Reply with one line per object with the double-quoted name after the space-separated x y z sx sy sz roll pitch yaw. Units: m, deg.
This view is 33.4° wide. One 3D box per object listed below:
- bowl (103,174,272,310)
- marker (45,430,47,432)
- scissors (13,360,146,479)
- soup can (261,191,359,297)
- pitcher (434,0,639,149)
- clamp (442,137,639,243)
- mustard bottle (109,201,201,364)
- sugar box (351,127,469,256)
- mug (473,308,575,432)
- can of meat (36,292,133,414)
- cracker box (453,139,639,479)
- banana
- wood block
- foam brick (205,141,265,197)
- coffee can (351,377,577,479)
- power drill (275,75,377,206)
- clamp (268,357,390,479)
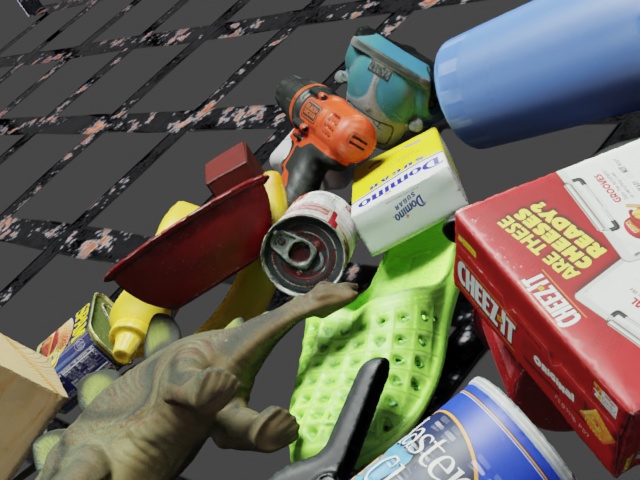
-0.096 0.011 0.883 0.162 0.055 0.162 -33 0 0 "bowl"
-0.280 0.167 1.052 0.020 0.020 0.121 -34 27 -1 "marker"
-0.219 0.184 0.960 0.201 0.016 0.096 -44 26 -20 "scissors"
-0.006 0.001 0.880 0.068 0.068 0.102 -26 9 14 "soup can"
0.232 -0.163 0.940 0.243 0.149 0.145 -16 49 36 "pitcher"
0.214 -0.017 0.801 0.210 0.036 0.165 -29 37 -1 "clamp"
-0.157 0.050 1.025 0.191 0.058 0.096 -69 -1 -53 "mustard bottle"
0.076 -0.048 0.947 0.093 0.048 0.176 -28 11 9 "sugar box"
0.164 0.066 0.682 0.117 0.093 0.081 -5 35 -3 "mug"
-0.230 0.110 1.038 0.084 0.057 0.102 -40 21 8 "can of meat"
0.209 0.018 0.610 0.213 0.072 0.164 -22 47 -16 "cracker box"
-0.071 0.036 0.956 0.198 0.070 0.037 -59 -18 11 "banana"
-0.319 0.185 0.920 0.206 0.090 0.091 -55 30 1 "wood block"
-0.081 -0.053 1.131 0.051 0.078 0.053 -27 27 9 "foam brick"
0.068 0.160 0.604 0.140 0.102 0.103 -37 28 -6 "coffee can"
-0.035 -0.064 1.036 0.188 0.057 0.185 -60 29 9 "power drill"
0.021 0.171 0.693 0.171 0.039 0.120 -48 51 -3 "clamp"
